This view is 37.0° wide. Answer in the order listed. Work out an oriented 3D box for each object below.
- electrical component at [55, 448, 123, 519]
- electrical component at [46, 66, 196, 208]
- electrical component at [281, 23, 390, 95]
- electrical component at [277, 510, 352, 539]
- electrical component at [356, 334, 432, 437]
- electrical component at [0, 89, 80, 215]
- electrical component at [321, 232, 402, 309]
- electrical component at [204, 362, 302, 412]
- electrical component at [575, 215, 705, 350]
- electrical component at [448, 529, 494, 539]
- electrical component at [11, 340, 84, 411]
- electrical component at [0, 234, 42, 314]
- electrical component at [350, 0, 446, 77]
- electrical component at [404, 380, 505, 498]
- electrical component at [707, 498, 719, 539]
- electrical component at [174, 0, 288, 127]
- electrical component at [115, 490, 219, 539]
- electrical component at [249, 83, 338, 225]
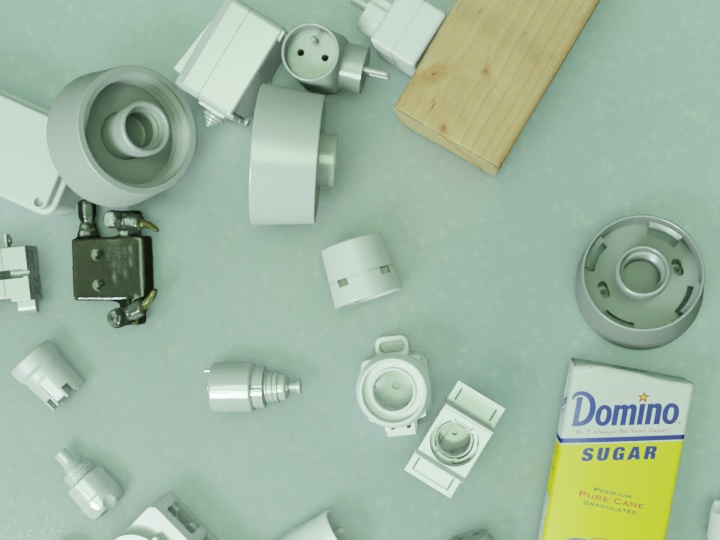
[{"bbox_3d":[-0.225,0.171,0.878,0.035,0.035,0.061,-43,85,5],"label":"electrical component"},{"bbox_3d":[-0.178,-0.105,0.825,0.108,0.060,0.108,3,85,-37],"label":"electrical component"},{"bbox_3d":[-0.016,-0.157,0.828,0.079,0.077,0.043,13,92,5],"label":"electrical component"},{"bbox_3d":[-0.037,0.245,0.856,0.077,0.043,0.079,-34,88,5],"label":"electrical component"},{"bbox_3d":[0.028,0.092,0.839,0.058,0.057,0.078,-7,91,6],"label":"electrical component"},{"bbox_3d":[-0.278,-0.099,0.866,0.113,0.057,0.078,24,93,5],"label":"electrical component"},{"bbox_3d":[0.000,0.000,0.842,0.055,0.055,0.047,-18,86,6],"label":"electrical component"},{"bbox_3d":[-0.086,0.093,0.859,0.078,0.040,0.040,-1,91,6],"label":"electrical component"},{"bbox_3d":[0.216,0.008,0.827,0.099,0.064,0.099,-2,77,10],"label":"electrical component"},{"bbox_3d":[0.091,0.237,0.842,0.045,0.045,0.055,-20,89,6],"label":"electrical component"},{"bbox_3d":[-0.254,0.087,0.877,0.040,0.040,0.046,-43,93,5],"label":"electrical component"},{"bbox_3d":[-0.294,0.005,0.876,0.055,0.048,0.066,-6,91,-2],"label":"electrical component"},{"bbox_3d":[0.023,-0.191,0.829,0.077,0.066,0.047,33,94,5],"label":"electrical component"},{"bbox_3d":[0.073,0.128,0.832,0.042,0.064,0.081,32,95,3],"label":"electrical component"},{"bbox_3d":[0.288,0.208,0.823,0.043,0.043,0.062,8,93,6],"label":"electrical component"},{"bbox_3d":[-0.103,-0.159,0.845,0.061,0.062,0.096,32,94,4],"label":"electrical component"},{"bbox_3d":[-0.138,0.265,0.857,0.150,0.062,0.089,45,95,3],"label":"electrical component"},{"bbox_3d":[-0.048,-0.086,0.821,0.060,0.108,0.108,5,92,0],"label":"electrical component"}]
